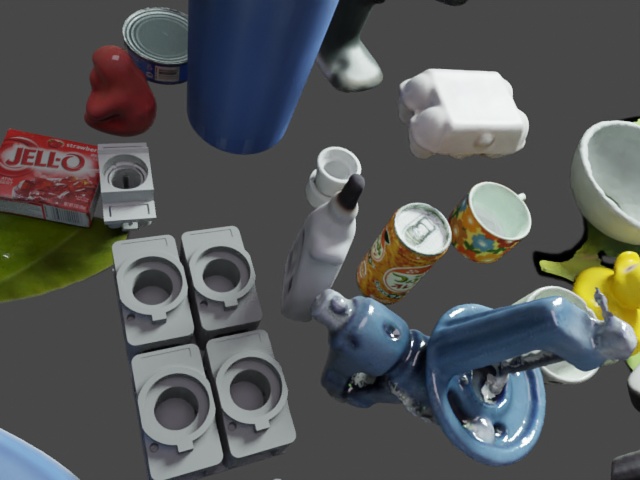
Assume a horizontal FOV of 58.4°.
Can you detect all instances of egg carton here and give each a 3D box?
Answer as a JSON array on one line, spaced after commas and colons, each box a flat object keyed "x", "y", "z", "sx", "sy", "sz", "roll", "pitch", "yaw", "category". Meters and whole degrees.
[{"x": 0.166, "y": -0.144, "z": 0.669, "sx": 0.150, "sy": 0.069, "sz": 0.107, "roll": -4, "pitch": 62, "yaw": -20, "category": "egg carton"}]

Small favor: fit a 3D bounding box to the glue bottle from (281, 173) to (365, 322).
[{"x": 0.004, "y": 0.002, "z": 0.468, "sx": 0.037, "sy": 0.173, "sz": 0.078, "roll": 13, "pitch": 57, "yaw": -9, "category": "glue bottle"}]

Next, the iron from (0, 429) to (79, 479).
[{"x": -0.192, "y": 0.169, "z": 0.325, "sx": 0.258, "sy": 0.141, "sz": 0.119, "roll": 26, "pitch": 56, "yaw": -1, "category": "iron"}]

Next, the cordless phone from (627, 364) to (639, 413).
[{"x": 0.391, "y": 0.113, "z": 0.519, "sx": 0.148, "sy": 0.185, "sz": 0.094, "roll": -29, "pitch": 72, "yaw": -29, "category": "cordless phone"}]

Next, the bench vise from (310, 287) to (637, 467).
[{"x": 0.097, "y": 0.092, "z": 0.416, "sx": 0.207, "sy": 0.219, "sz": 0.121, "roll": 11, "pitch": 58, "yaw": -11, "category": "bench vise"}]

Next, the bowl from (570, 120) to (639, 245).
[{"x": 0.360, "y": -0.055, "z": 0.676, "sx": 0.168, "sy": 0.074, "sz": 0.167, "roll": 8, "pitch": 58, "yaw": -13, "category": "bowl"}]

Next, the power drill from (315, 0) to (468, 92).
[{"x": 0.057, "y": -0.268, "z": 0.625, "sx": 0.076, "sy": 0.208, "sz": 0.229, "roll": -22, "pitch": 69, "yaw": -27, "category": "power drill"}]

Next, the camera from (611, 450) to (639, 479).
[{"x": 0.341, "y": 0.246, "z": 0.475, "sx": 0.137, "sy": 0.100, "sz": 0.143, "roll": 5, "pitch": 59, "yaw": -15, "category": "camera"}]

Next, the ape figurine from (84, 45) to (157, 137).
[{"x": -0.192, "y": -0.146, "z": 0.542, "sx": 0.076, "sy": 0.092, "sz": 0.078, "roll": 33, "pitch": 56, "yaw": 3, "category": "ape figurine"}]

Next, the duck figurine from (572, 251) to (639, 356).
[{"x": 0.314, "y": 0.061, "z": 0.585, "sx": 0.077, "sy": 0.086, "sz": 0.104, "roll": 10, "pitch": 58, "yaw": -12, "category": "duck figurine"}]
